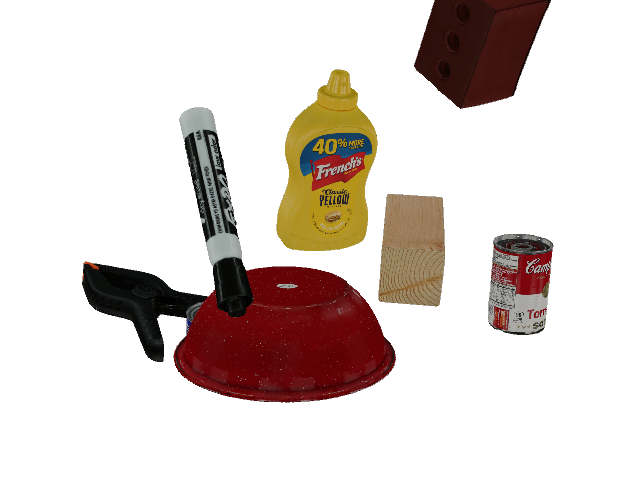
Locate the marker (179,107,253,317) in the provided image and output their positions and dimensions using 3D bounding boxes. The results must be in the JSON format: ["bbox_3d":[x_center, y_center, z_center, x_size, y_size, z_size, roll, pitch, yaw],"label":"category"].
[{"bbox_3d":[-0.055,-0.016,0.558,0.020,0.121,0.020,-12,-27,-6],"label":"marker"}]

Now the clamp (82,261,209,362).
[{"bbox_3d":[-0.193,0.072,1.170,0.210,0.036,0.164,19,21,25],"label":"clamp"}]

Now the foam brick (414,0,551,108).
[{"bbox_3d":[0.104,-0.134,0.695,0.051,0.078,0.053,-20,52,-32],"label":"foam brick"}]

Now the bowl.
[{"bbox_3d":[-0.025,0.058,0.767,0.162,0.055,0.162,1,17,0],"label":"bowl"}]

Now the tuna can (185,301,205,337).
[{"bbox_3d":[-0.085,0.085,1.007,0.086,0.034,0.086,5,15,-2],"label":"tuna can"}]

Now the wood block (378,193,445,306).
[{"bbox_3d":[0.138,0.010,1.602,0.091,0.090,0.206,4,24,4],"label":"wood block"}]

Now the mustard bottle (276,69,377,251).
[{"bbox_3d":[0.010,-0.084,1.105,0.096,0.192,0.058,-4,30,-19],"label":"mustard bottle"}]

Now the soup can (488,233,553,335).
[{"bbox_3d":[0.230,0.051,1.235,0.068,0.102,0.068,1,17,-1],"label":"soup can"}]
